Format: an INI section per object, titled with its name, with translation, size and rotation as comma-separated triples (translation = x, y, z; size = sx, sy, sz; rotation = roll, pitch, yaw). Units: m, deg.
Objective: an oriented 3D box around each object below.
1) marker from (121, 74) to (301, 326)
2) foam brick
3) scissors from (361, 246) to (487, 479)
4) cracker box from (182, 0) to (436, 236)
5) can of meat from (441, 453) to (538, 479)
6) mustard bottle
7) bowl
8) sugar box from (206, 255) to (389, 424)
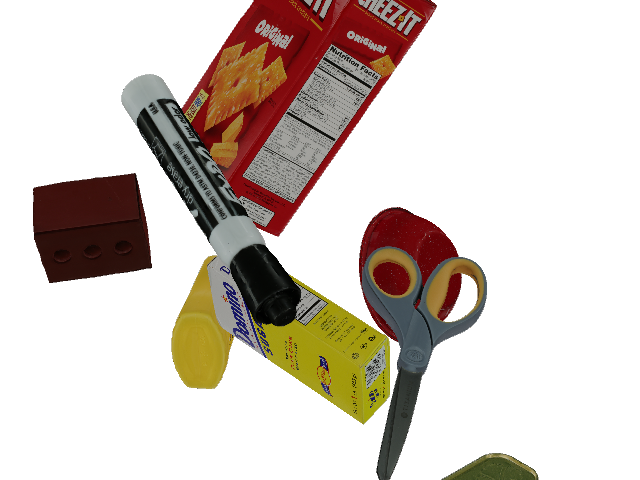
[marker]
translation = -0.041, -0.016, 0.390
size = 0.020, 0.121, 0.020
rotation = -24, -33, -17
[foam brick]
translation = -0.166, -0.009, 0.778
size = 0.078, 0.051, 0.053
rotation = -9, -42, -5
[scissors]
translation = 0.046, 0.066, 0.695
size = 0.096, 0.016, 0.201
rotation = 26, 44, 16
[cracker box]
translation = -0.023, -0.135, 0.844
size = 0.072, 0.214, 0.164
rotation = 26, 17, -30
[can of meat]
translation = 0.133, 0.239, 0.889
size = 0.101, 0.084, 0.058
rotation = -20, 29, -34
[mustard bottle]
translation = -0.114, 0.071, 1.166
size = 0.058, 0.096, 0.191
rotation = 1, 28, 6
[bowl]
translation = 0.116, 0.038, 1.234
size = 0.055, 0.162, 0.161
rotation = -10, -7, 40
[sugar box]
translation = -0.020, 0.080, 0.939
size = 0.176, 0.093, 0.048
rotation = 28, 56, 26
